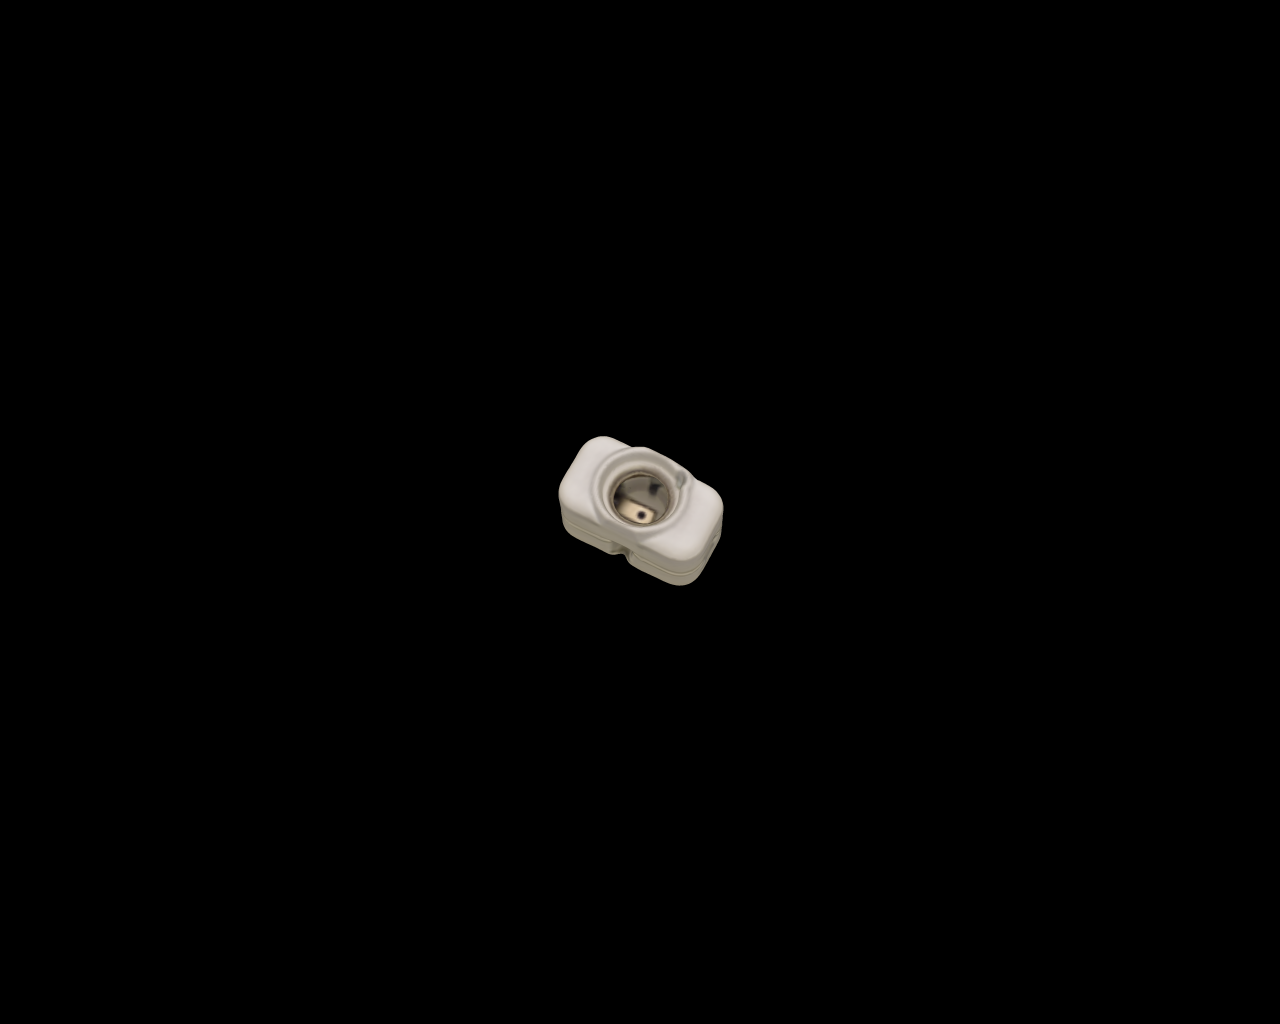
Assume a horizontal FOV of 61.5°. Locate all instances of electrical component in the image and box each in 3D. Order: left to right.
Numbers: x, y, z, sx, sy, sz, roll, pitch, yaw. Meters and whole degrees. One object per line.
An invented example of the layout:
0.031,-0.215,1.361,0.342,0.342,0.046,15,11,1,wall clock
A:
0.001,-0.003,0.650,0.095,0.054,0.059,26,-20,11,electrical component
